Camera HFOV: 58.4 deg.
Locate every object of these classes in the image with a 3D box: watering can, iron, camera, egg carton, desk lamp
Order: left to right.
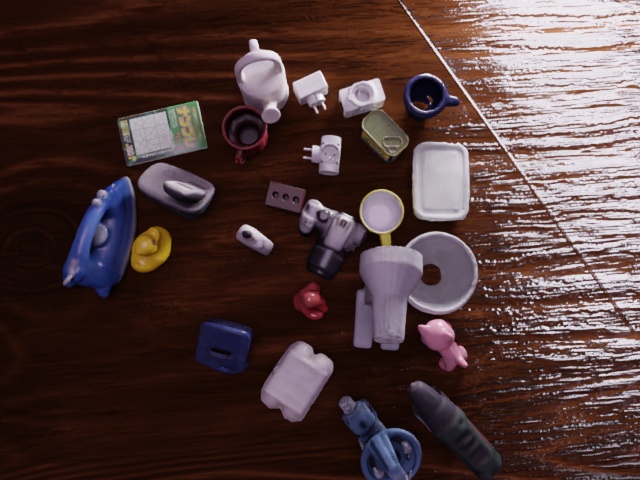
[{"bbox_3d":[-0.451,-0.018,1.158,0.118,0.141,0.258,15,85,2],"label":"iron"},{"bbox_3d":[-0.115,-0.324,1.159,0.101,0.194,0.173,-36,86,-3],"label":"watering can"},{"bbox_3d":[-0.048,0.287,1.168,0.107,0.069,0.150,32,86,3],"label":"egg carton"},{"bbox_3d":[0.011,0.004,1.178,0.143,0.101,0.137,26,86,2],"label":"camera"},{"bbox_3d":[0.129,0.119,1.111,0.118,0.213,0.203,4,85,1],"label":"desk lamp"}]

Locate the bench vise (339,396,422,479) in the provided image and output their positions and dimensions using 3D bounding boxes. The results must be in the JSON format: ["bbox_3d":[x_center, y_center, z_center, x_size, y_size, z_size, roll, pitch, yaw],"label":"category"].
[{"bbox_3d":[0.106,0.399,1.084,0.207,0.219,0.121,32,86,3],"label":"bench vise"}]

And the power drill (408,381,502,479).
[{"bbox_3d":[0.239,0.347,1.094,0.075,0.208,0.229,-45,86,-3],"label":"power drill"}]

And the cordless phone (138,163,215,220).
[{"bbox_3d":[-0.298,-0.109,1.145,0.147,0.185,0.094,21,85,2],"label":"cordless phone"}]

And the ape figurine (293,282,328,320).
[{"bbox_3d":[-0.019,0.124,1.171,0.076,0.092,0.078,11,85,1],"label":"ape figurine"}]

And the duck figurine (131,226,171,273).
[{"bbox_3d":[-0.358,0.018,1.183,0.077,0.086,0.104,31,86,3],"label":"duck figurine"}]

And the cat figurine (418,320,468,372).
[{"bbox_3d":[0.250,0.208,1.152,0.067,0.117,0.128,-39,86,-3],"label":"cat figurine"}]

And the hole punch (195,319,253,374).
[{"bbox_3d":[-0.193,0.219,1.163,0.108,0.091,0.101,13,85,1],"label":"hole punch"}]

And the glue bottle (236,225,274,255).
[{"bbox_3d":[-0.135,-0.004,1.142,0.078,0.173,0.037,30,86,3],"label":"glue bottle"}]

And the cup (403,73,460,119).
[{"bbox_3d":[0.228,-0.289,1.206,0.117,0.095,0.092,9,85,1],"label":"cup"}]

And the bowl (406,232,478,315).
[{"bbox_3d":[0.236,0.069,1.185,0.167,0.074,0.167,0,85,0],"label":"bowl"}]
